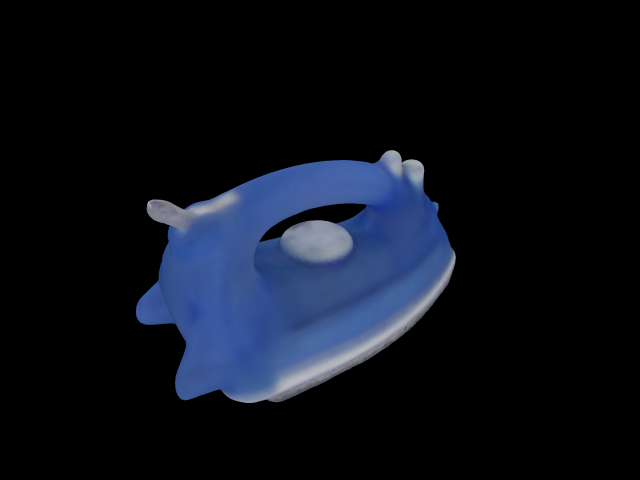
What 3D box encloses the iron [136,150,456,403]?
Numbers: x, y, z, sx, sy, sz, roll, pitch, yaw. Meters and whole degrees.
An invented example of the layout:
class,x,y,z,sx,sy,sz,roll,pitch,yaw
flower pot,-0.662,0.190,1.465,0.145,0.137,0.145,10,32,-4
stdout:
class,x,y,z,sx,sy,sz,roll,pitch,yaw
iron,0.004,0.001,0.400,0.259,0.141,0.118,-21,40,-26
